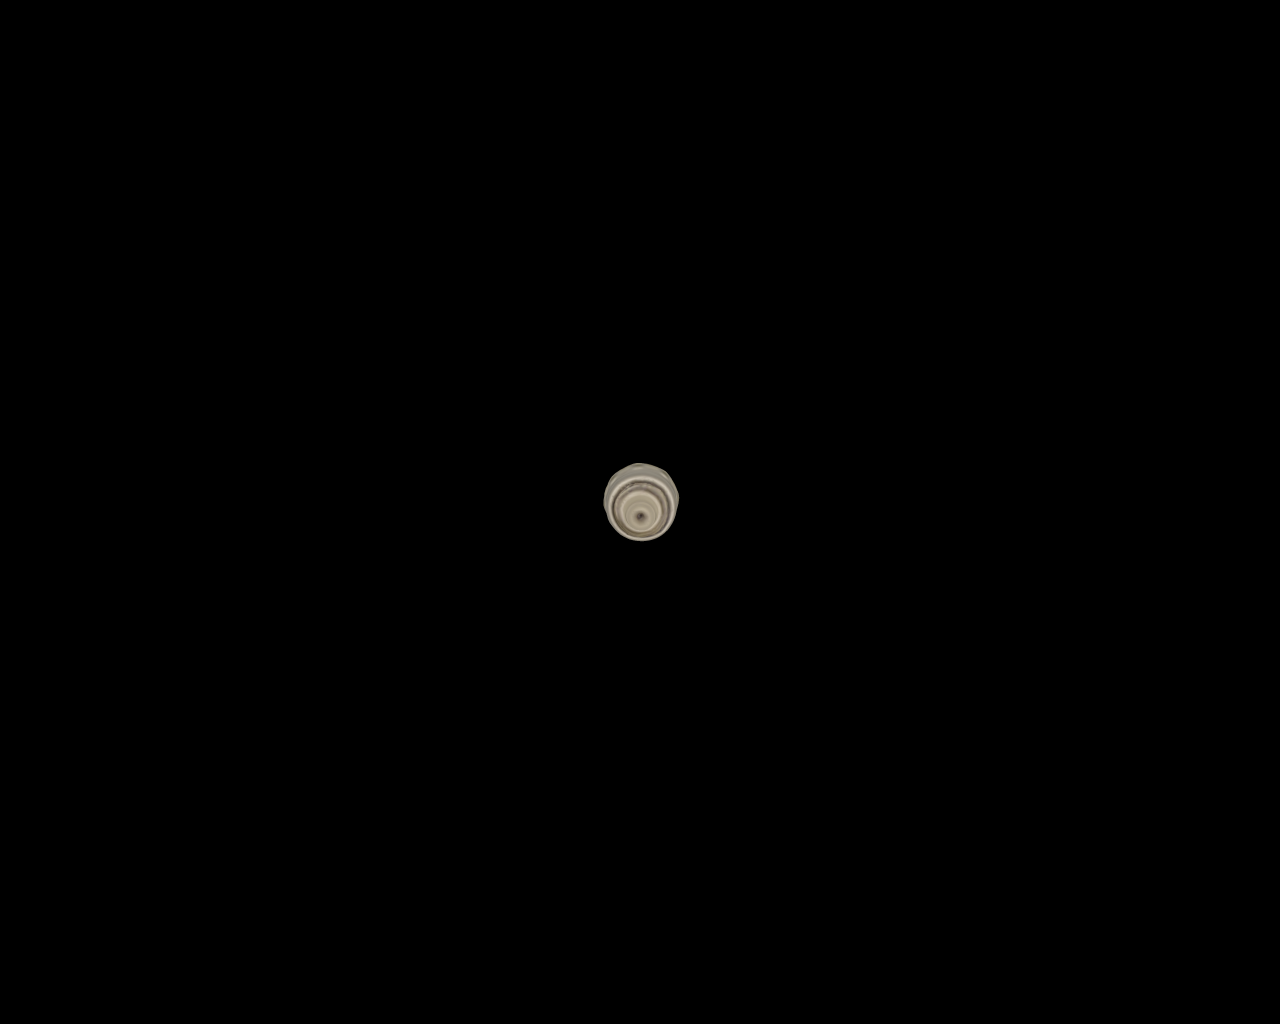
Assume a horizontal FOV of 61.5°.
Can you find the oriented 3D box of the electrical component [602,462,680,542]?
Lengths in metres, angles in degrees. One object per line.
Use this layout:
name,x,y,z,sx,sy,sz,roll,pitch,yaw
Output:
electrical component,0.001,-0.003,0.650,0.048,0.048,0.062,0,12,0
